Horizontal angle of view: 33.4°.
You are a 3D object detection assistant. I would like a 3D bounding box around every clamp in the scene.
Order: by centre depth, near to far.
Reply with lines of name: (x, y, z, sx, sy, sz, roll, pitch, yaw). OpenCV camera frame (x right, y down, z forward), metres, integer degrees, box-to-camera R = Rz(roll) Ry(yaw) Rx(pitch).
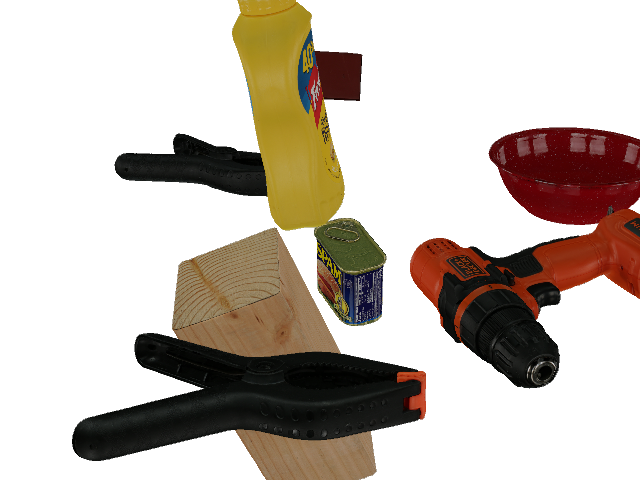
clamp: (-0.040, 0.093, 0.680, 0.210, 0.036, 0.164, -2, 16, -3)
clamp: (-0.101, -0.066, 0.989, 0.172, 0.039, 0.120, 12, 26, 29)

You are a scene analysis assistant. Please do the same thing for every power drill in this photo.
power drill: (0.179, 0.036, 0.783, 0.187, 0.057, 0.184, -10, 28, -16)

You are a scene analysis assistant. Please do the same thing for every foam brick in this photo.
foam brick: (0.001, -0.180, 1.161, 0.078, 0.051, 0.053, 0, 11, -16)

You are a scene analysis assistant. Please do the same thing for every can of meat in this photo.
can of meat: (0.033, 0.037, 1.222, 0.057, 0.084, 0.102, -15, 38, -18)

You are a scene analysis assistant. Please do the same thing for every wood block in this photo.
wood block: (-0.034, 0.106, 0.874, 0.090, 0.206, 0.091, -20, 33, 10)

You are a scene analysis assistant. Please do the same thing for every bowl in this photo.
bowl: (0.240, -0.058, 1.013, 0.162, 0.055, 0.162, -1, 25, 0)

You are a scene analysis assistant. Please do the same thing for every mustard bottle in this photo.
mustard bottle: (-0.026, -0.111, 0.783, 0.058, 0.191, 0.096, -6, 28, 12)
